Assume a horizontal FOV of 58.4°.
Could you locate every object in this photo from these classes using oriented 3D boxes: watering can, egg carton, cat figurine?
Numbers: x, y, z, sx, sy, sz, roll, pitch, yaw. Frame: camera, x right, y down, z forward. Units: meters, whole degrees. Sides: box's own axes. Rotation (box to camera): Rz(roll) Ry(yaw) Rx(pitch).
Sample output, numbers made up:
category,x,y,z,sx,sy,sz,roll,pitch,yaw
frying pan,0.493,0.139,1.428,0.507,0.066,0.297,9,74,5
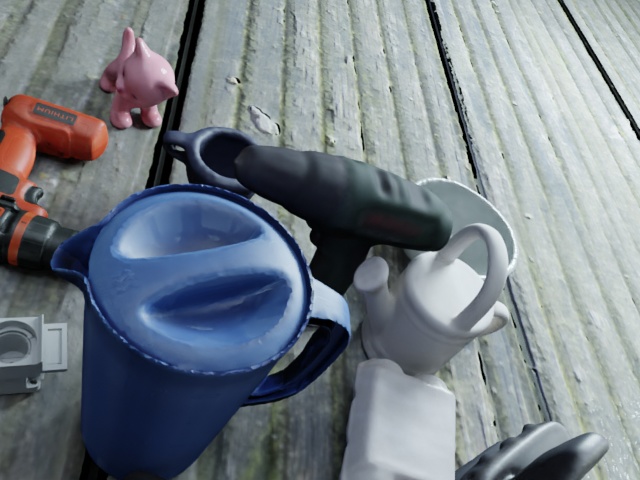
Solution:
category,x,y,z,sx,sy,sz,roll,pitch,yaw
watering can,0.118,0.062,0.581,0.173,0.194,0.100,-6,55,-30
egg carton,0.073,0.188,0.538,0.107,0.069,0.150,21,46,-10
cat figurine,-0.215,-0.198,0.683,0.067,0.117,0.127,-9,57,-32

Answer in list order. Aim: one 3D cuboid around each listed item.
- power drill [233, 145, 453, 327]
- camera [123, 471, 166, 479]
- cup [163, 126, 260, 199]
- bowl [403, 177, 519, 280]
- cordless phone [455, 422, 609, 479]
category,x,y,z,sx,sy,sz,roll,pitch,yaw
power drill,0.005,0.002,0.563,0.230,0.208,0.075,4,51,-24
camera,-0.125,0.233,0.376,0.143,0.100,0.137,31,45,0
cup,-0.123,-0.068,0.637,0.118,0.095,0.091,21,46,-10
bowl,0.165,0.004,0.738,0.168,0.074,0.167,14,48,-16
cordless phone,0.205,0.209,0.507,0.148,0.185,0.094,-20,64,-38
